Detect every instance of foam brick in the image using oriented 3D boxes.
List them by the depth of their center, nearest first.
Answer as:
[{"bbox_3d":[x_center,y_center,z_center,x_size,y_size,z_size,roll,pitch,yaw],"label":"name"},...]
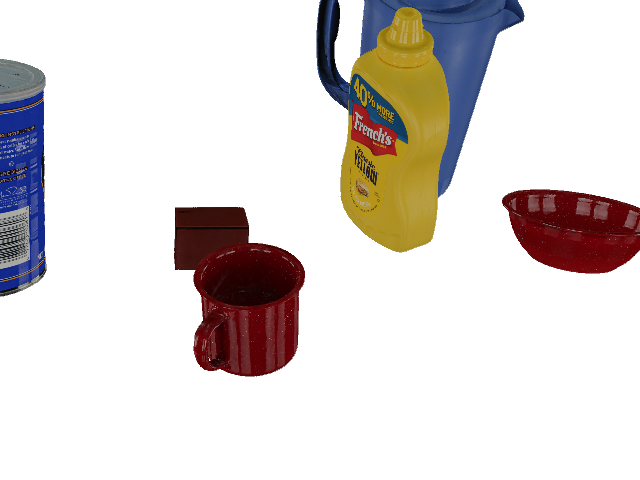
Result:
[{"bbox_3d":[-0.118,-0.003,1.145,0.078,0.051,0.053,0,26,-8],"label":"foam brick"}]

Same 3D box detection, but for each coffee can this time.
[{"bbox_3d":[-0.238,-0.044,0.721,0.103,0.140,0.103,4,22,-2],"label":"coffee can"}]

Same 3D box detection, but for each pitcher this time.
[{"bbox_3d":[0.085,-0.156,1.048,0.144,0.243,0.149,-24,53,-28],"label":"pitcher"}]

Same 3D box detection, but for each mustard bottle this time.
[{"bbox_3d":[0.058,-0.089,0.815,0.058,0.192,0.096,-18,46,-24],"label":"mustard bottle"}]

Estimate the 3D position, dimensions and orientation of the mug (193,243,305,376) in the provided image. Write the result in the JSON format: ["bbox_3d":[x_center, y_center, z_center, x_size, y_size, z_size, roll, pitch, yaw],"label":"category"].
[{"bbox_3d":[-0.066,0.067,0.902,0.093,0.081,0.117,19,39,25],"label":"mug"}]

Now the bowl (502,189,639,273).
[{"bbox_3d":[0.266,-0.006,1.108,0.162,0.055,0.162,5,18,-2],"label":"bowl"}]
